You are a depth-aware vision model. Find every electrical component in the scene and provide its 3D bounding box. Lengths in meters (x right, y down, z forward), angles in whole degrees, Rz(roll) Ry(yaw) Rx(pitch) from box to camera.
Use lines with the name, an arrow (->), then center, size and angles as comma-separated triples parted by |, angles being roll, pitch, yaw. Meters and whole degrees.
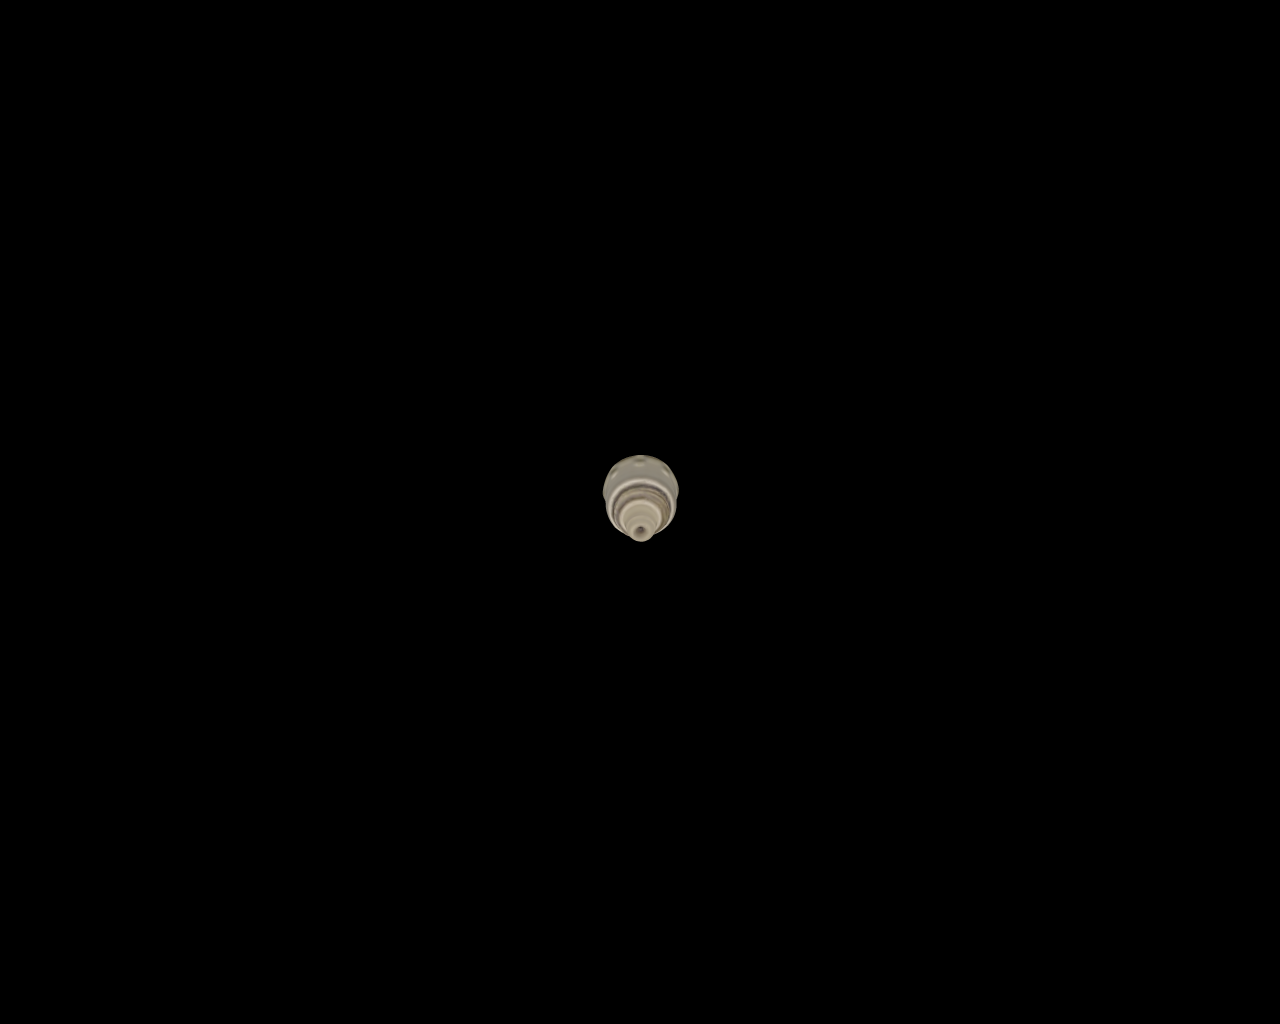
electrical component -> 0.001, -0.003, 0.650 | 0.048, 0.048, 0.062 | 0, 29, 0
